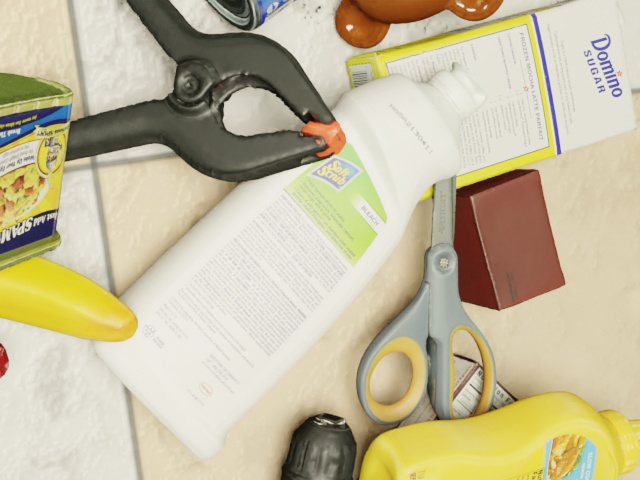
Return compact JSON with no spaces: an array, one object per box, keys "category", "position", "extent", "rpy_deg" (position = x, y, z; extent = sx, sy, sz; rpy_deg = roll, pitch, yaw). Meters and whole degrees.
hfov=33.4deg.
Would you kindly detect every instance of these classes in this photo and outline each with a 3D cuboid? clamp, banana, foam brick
[{"category":"clamp","position":[-0.073,-0.070,0.564],"extent":[0.171,0.039,0.120],"rpy_deg":[28,95,15]},{"category":"banana","position":[-0.193,0.024,0.541],"extent":[0.197,0.069,0.037],"rpy_deg":[5,123,-16]},{"category":"foam brick","position":[0.113,-0.001,0.676],"extent":[0.053,0.051,0.078],"rpy_deg":[-19,102,-19]}]

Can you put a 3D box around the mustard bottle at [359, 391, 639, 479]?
[{"category":"mustard bottle","position":[0.119,0.138,0.639],"extent":[0.191,0.058,0.096],"rpy_deg":[-10,124,-22]}]

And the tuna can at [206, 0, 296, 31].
[{"category":"tuna can","position":[-0.049,-0.156,0.575],"extent":[0.033,0.086,0.086],"rpy_deg":[-40,108,-13]}]

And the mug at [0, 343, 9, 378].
[{"category":"mug","position":[-0.213,0.078,0.532],"extent":[0.117,0.082,0.093],"rpy_deg":[-25,104,-18]}]

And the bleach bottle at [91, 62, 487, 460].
[{"category":"bleach bottle","position":[-0.004,0.001,0.594],"extent":[0.251,0.068,0.102],"rpy_deg":[-42,104,-2]}]

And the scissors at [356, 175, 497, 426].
[{"category":"scissors","position":[0.055,0.025,0.634],"extent":[0.096,0.016,0.202],"rpy_deg":[-16,101,-12]}]

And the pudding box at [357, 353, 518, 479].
[{"category":"pudding box","position":[0.090,0.144,0.689],"extent":[0.090,0.039,0.113],"rpy_deg":[43,77,-18]}]

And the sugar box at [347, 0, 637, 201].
[{"category":"sugar box","position":[0.111,-0.091,0.670],"extent":[0.176,0.048,0.093],"rpy_deg":[-18,104,-22]}]

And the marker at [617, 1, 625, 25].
[{"category":"marker","position":[0.170,-0.195,0.698],"extent":[0.020,0.020,0.121],"rpy_deg":[-30,106,-17]}]

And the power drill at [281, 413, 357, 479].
[{"category":"power drill","position":[-0.062,0.188,0.593],"extent":[0.187,0.057,0.184],"rpy_deg":[6,98,-39]}]

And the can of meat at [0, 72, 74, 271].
[{"category":"can of meat","position":[-0.167,-0.034,0.521],"extent":[0.057,0.102,0.084],"rpy_deg":[19,110,18]}]
